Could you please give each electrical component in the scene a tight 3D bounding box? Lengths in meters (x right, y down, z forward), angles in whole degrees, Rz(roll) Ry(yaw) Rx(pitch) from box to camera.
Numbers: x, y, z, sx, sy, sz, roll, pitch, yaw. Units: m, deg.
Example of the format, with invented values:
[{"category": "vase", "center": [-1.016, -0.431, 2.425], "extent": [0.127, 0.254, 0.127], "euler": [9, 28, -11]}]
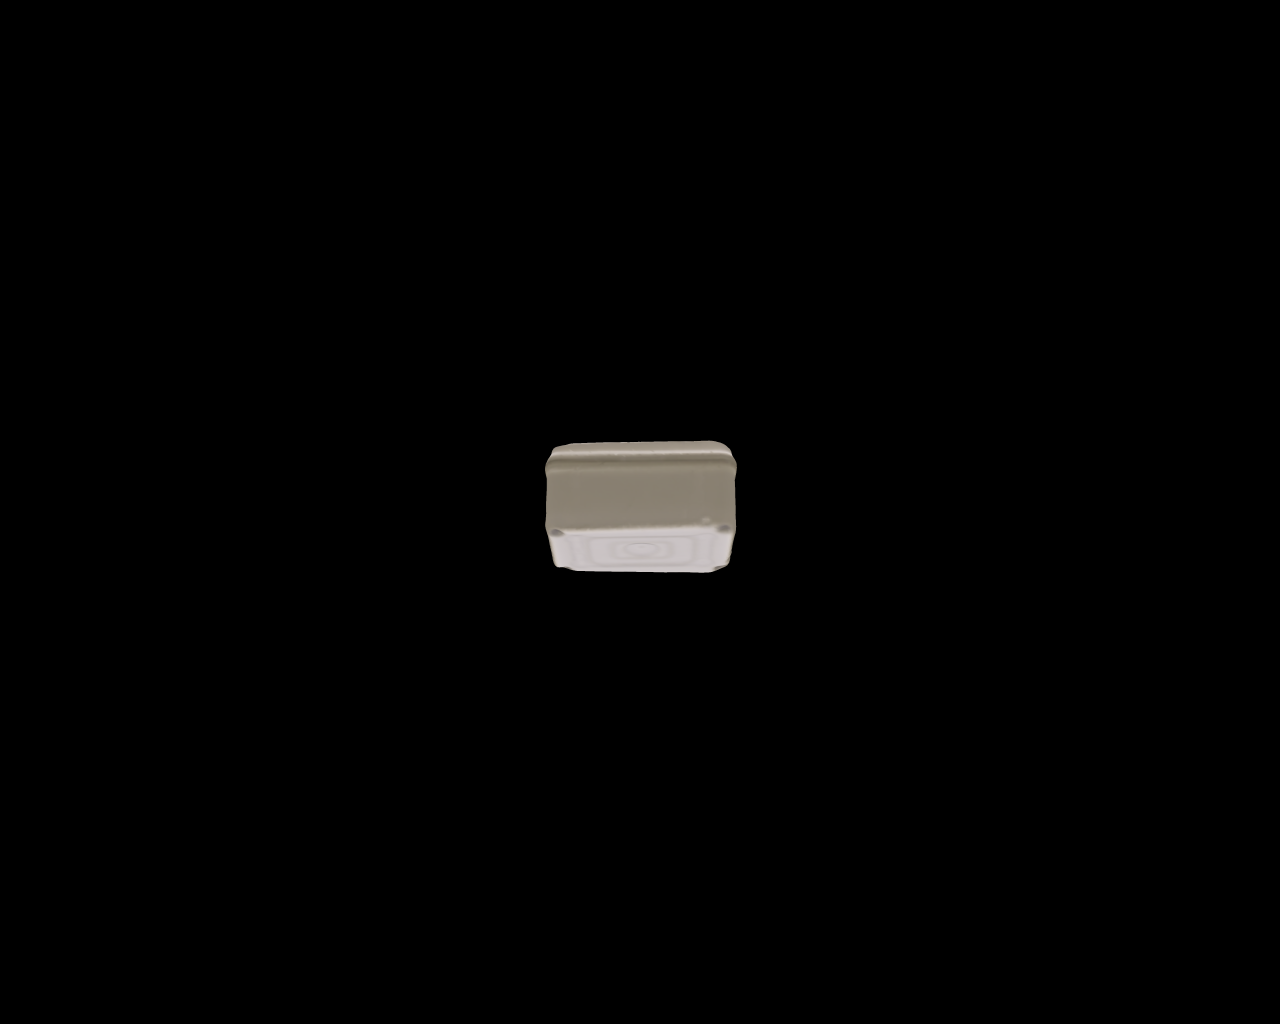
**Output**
[{"category": "electrical component", "center": [0.001, -0.003, 0.650], "extent": [0.113, 0.057, 0.078], "euler": [0, -23, 0]}]
